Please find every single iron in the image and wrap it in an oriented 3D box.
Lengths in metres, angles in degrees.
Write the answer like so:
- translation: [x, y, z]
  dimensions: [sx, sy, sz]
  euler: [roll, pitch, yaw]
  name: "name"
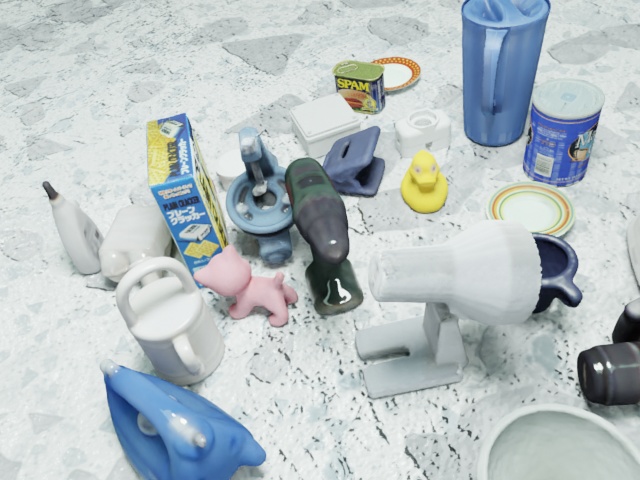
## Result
- translation: [-0.192, 0.202, 0.668]
  dimensions: [0.257, 0.142, 0.119]
  euler: [25, 56, 30]
  name: "iron"

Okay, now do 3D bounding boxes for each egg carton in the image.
- translation: [-0.288, 0.003, 0.926]
  dimensions: [0.107, 0.069, 0.150]
  euler: [-2, 47, 9]
  name: "egg carton"

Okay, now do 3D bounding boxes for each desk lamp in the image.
- translation: [0.139, 0.079, 0.672]
  dimensions: [0.203, 0.214, 0.117]
  euler: [-13, 46, -1]
  name: "desk lamp"

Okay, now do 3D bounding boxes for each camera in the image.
- translation: [0.370, 0.131, 0.656]
  dimensions: [0.136, 0.101, 0.143]
  euler: [-6, 46, 5]
  name: "camera"

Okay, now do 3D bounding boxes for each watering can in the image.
- translation: [-0.201, 0.092, 0.737]
  dimensions: [0.172, 0.194, 0.101]
  euler: [25, 56, 30]
  name: "watering can"

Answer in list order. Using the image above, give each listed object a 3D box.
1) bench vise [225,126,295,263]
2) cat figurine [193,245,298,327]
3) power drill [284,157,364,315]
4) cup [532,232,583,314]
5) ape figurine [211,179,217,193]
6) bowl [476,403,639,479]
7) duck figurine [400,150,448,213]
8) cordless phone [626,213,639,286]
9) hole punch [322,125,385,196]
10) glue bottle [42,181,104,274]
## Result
- translation: [-0.102, -0.097, 0.880]
  dimensions: [0.121, 0.220, 0.206]
  euler: [-24, 47, -12]
  name: "bench vise"
- translation: [-0.105, 0.058, 0.805]
  dimensions: [0.127, 0.118, 0.067]
  euler: [5, 48, 15]
  name: "cat figurine"
- translation: [0.007, 0.003, 0.773]
  dimensions: [0.075, 0.209, 0.229]
  euler: [-16, 46, -4]
  name: "power drill"
- translation: [0.290, 0.060, 0.743]
  dimensions: [0.092, 0.095, 0.117]
  euler: [-24, 47, -12]
  name: "cup"
- translation: [-0.219, -0.101, 0.995]
  dimensions: [0.077, 0.092, 0.076]
  euler: [12, 51, 22]
  name: "ape figurine"
- translation: [0.242, 0.257, 0.580]
  dimensions: [0.167, 0.075, 0.167]
  euler: [-5, 46, 6]
  name: "bowl"
- translation: [0.169, -0.108, 0.932]
  dimensions: [0.077, 0.086, 0.104]
  euler: [-7, 46, 5]
  name: "duck figurine"
- translation: [0.465, -0.026, 0.729]
  dimensions: [0.094, 0.185, 0.147]
  euler: [0, 47, 12]
  name: "cordless phone"
- translation: [0.054, -0.137, 0.978]
  dimensions: [0.101, 0.091, 0.109]
  euler: [5, 48, 16]
  name: "hole punch"
- translation: [-0.390, -0.027, 0.901]
  dimensions: [0.037, 0.173, 0.078]
  euler: [-10, 46, 2]
  name: "glue bottle"
